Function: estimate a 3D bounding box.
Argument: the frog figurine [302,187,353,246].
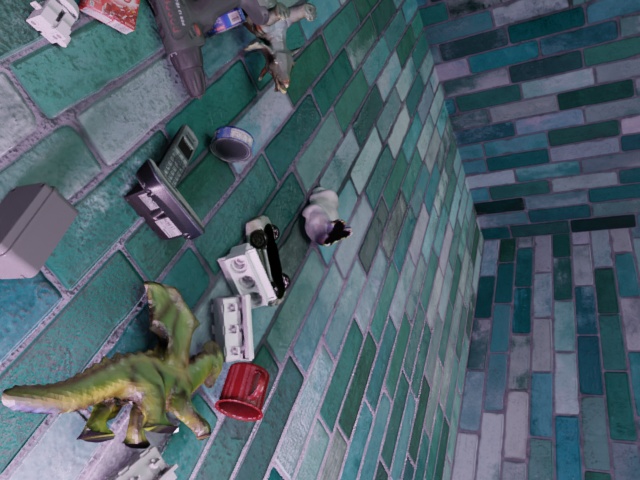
[{"bbox_3d":[0.004,-0.068,1.350,0.137,0.121,0.162,13,37,-51],"label":"frog figurine"}]

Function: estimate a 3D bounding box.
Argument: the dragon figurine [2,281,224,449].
[{"bbox_3d":[-0.269,0.179,0.795,0.403,0.121,0.248,49,31,-51],"label":"dragon figurine"}]
